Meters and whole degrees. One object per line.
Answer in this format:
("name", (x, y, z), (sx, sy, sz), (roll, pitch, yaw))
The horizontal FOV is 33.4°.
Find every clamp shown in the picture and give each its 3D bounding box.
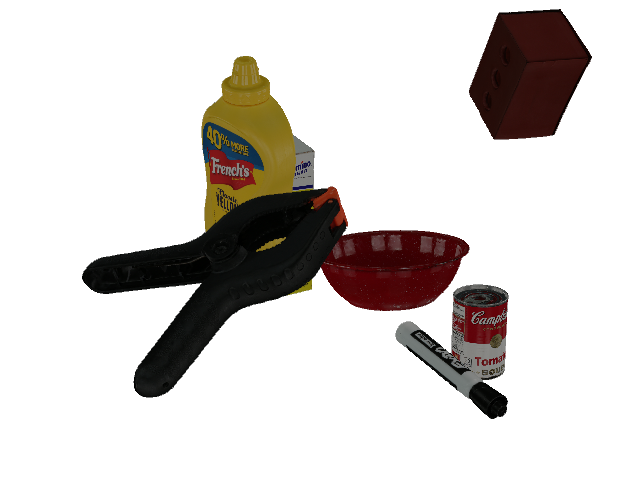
("clamp", (-0.058, 0.025, 0.651), (0.171, 0.120, 0.039), (-25, -40, -1))

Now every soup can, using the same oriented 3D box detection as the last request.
("soup can", (0.198, 0.114, 1.330), (0.068, 0.102, 0.068), (-1, 18, 0))

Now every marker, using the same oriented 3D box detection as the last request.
("marker", (0.095, 0.094, 0.782), (0.020, 0.020, 0.121), (0, 23, -32))

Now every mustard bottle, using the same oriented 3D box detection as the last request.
("mustard bottle", (-0.063, -0.069, 0.936), (0.058, 0.192, 0.096), (-26, 41, -37))

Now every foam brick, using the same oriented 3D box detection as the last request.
("foam brick", (0.146, -0.116, 0.753), (0.051, 0.053, 0.078), (-8, -37, -18))

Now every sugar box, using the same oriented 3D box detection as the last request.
("sugar box", (-0.044, -0.034, 1.248), (0.048, 0.176, 0.093), (-12, 27, -22))

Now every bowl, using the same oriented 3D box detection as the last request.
("bowl", (0.072, 0.033, 1.090), (0.162, 0.055, 0.162), (-3, 13, 0))
